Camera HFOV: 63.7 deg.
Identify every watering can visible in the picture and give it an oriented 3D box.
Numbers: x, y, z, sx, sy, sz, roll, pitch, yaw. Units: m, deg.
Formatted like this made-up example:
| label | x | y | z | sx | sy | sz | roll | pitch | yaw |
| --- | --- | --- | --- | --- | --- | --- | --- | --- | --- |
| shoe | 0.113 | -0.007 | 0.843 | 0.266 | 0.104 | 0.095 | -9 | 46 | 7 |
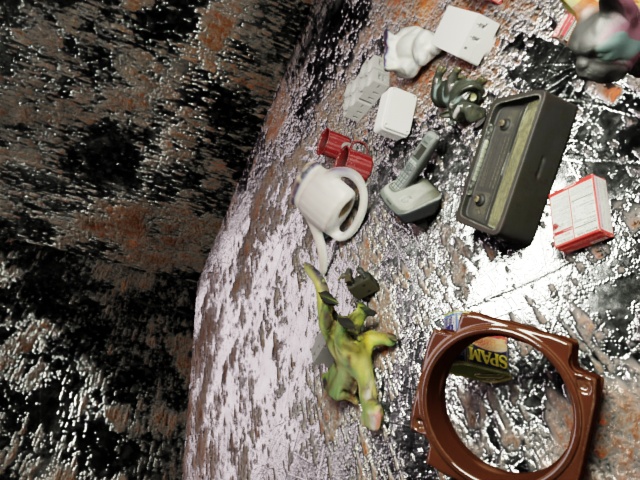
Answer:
| label | x | y | z | sx | sy | sz | roll | pitch | yaw |
| --- | --- | --- | --- | --- | --- | --- | --- | --- | --- |
| watering can | 0.004 | -0.072 | 1.433 | 0.105 | 0.226 | 0.340 | -26 | -28 | -49 |

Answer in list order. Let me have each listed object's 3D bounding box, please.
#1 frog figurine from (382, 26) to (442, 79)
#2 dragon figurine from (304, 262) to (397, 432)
| label | x | y | z | sx | sy | sz | roll | pitch | yaw |
| --- | --- | --- | --- | --- | --- | --- | --- | --- | --- |
| frog figurine | 0.243 | -0.472 | 1.280 | 0.159 | 0.120 | 0.140 | 1 | 62 | 32 |
| dragon figurine | 0.037 | 0.243 | 1.132 | 0.417 | 0.122 | 0.239 | 46 | 127 | 53 |
